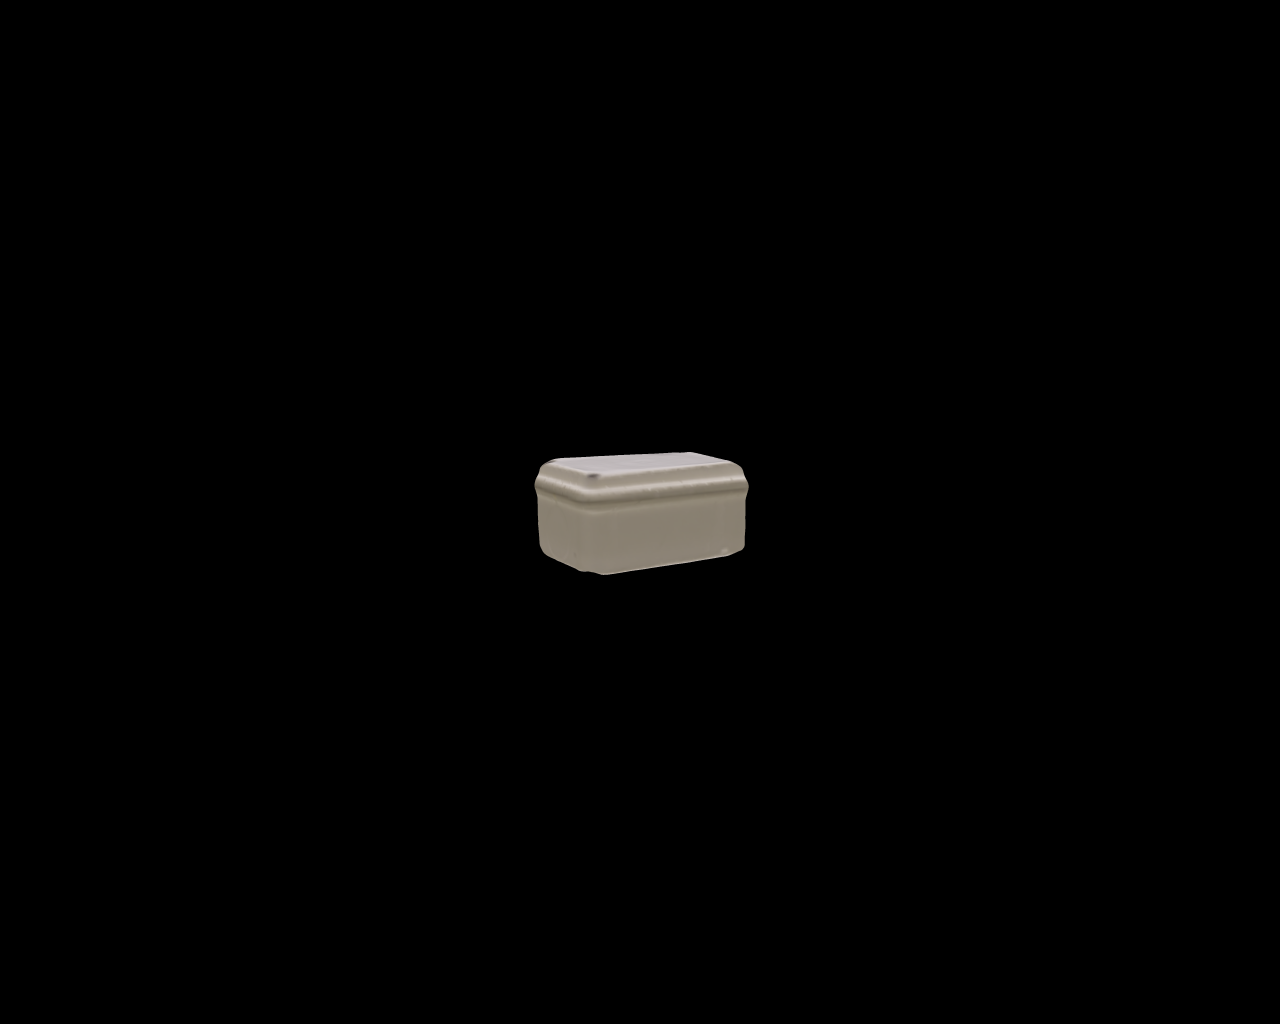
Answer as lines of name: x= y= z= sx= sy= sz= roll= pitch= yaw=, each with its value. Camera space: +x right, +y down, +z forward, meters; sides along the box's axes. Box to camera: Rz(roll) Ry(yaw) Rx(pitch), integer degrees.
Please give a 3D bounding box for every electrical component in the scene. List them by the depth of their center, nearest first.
electrical component: x=0.001 y=-0.003 z=0.650 sx=0.113 sy=0.057 sz=0.078 roll=-5 pitch=12 yaw=-28
